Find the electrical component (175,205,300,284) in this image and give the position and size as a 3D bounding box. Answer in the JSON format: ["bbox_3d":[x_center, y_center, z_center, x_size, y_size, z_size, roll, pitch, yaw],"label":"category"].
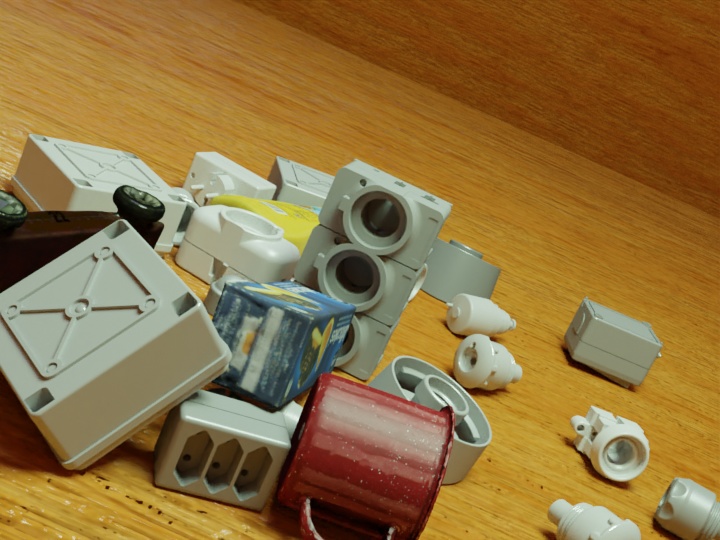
[{"bbox_3d":[-0.103,-0.015,0.922,0.095,0.059,0.054,30,18,18],"label":"electrical component"}]

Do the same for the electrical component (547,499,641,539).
[{"bbox_3d":[0.152,0.176,0.718,0.048,0.048,0.062,11,14,-38],"label":"electrical component"}]

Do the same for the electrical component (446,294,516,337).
[{"bbox_3d":[0.122,0.048,1.069,0.078,0.040,0.040,13,20,-33],"label":"electrical component"}]

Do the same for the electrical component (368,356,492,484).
[{"bbox_3d":[0.043,0.110,0.774,0.099,0.064,0.099,33,20,-14],"label":"electrical component"}]

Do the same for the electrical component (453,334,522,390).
[{"bbox_3d":[0.116,0.085,0.945,0.062,0.048,0.048,20,16,-38],"label":"electrical component"}]

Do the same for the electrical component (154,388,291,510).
[{"bbox_3d":[-0.083,0.095,0.635,0.066,0.047,0.076,19,18,-18],"label":"electrical component"}]

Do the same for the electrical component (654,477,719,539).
[{"bbox_3d":[0.262,0.190,0.825,0.062,0.043,0.043,29,17,12],"label":"electrical component"}]

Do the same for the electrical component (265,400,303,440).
[{"bbox_3d":[-0.036,0.107,0.686,0.061,0.035,0.035,29,17,6],"label":"electrical component"}]

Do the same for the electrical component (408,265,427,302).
[{"bbox_3d":[0.034,0.001,1.084,0.055,0.045,0.045,29,18,19],"label":"electrical component"}]

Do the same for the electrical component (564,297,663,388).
[{"bbox_3d":[0.270,0.081,1.135,0.096,0.061,0.061,23,17,-6],"label":"electrical component"}]

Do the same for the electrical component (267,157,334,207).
[{"bbox_3d":[-0.047,-0.069,1.168,0.109,0.056,0.108,19,17,-16],"label":"electrical component"}]

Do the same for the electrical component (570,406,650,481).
[{"bbox_3d":[0.210,0.145,0.889,0.066,0.048,0.055,22,10,-7],"label":"electrical component"}]

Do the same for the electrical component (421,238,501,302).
[{"bbox_3d":[0.104,0.003,1.185,0.099,0.064,0.099,26,3,-2],"label":"electrical component"}]

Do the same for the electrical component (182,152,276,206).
[{"bbox_3d":[-0.143,-0.081,1.089,0.083,0.047,0.076,30,18,18],"label":"electrical component"}]

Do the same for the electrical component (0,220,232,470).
[{"bbox_3d":[-0.147,0.039,0.608,0.109,0.109,0.056,40,-22,43],"label":"electrical component"}]

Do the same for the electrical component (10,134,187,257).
[{"bbox_3d":[-0.222,-0.063,0.911,0.109,0.056,0.109,7,24,-44],"label":"electrical component"}]

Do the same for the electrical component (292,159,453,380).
[{"bbox_3d":[0.000,0.000,0.859,0.089,0.150,0.062,26,16,6],"label":"electrical component"}]

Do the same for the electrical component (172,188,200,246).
[{"bbox_3d":[-0.167,-0.052,0.982,0.044,0.044,0.065,19,13,-18],"label":"electrical component"}]
